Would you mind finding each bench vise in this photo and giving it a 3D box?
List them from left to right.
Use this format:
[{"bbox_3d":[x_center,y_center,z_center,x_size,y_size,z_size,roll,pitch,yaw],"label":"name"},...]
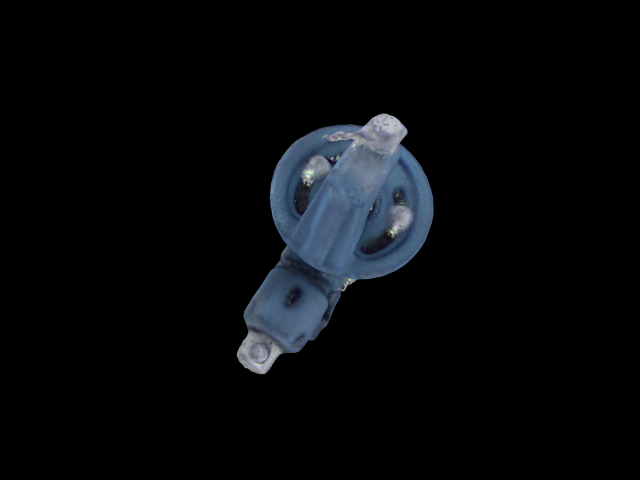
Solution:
[{"bbox_3d":[0.015,0.004,0.400,0.121,0.219,0.207,14,86,1],"label":"bench vise"}]
